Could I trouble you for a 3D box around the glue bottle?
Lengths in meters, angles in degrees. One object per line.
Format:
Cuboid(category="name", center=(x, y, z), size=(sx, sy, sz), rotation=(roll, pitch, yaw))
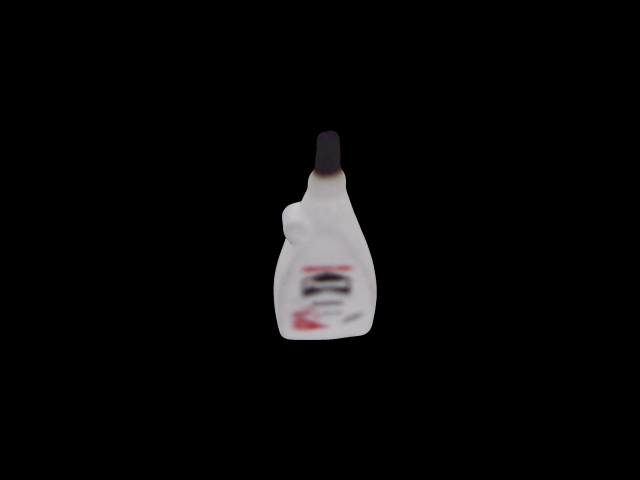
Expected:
Cuboid(category="glue bottle", center=(0.004, 0.001, 0.400), size=(0.078, 0.173, 0.037), rotation=(-5, 40, -6))
